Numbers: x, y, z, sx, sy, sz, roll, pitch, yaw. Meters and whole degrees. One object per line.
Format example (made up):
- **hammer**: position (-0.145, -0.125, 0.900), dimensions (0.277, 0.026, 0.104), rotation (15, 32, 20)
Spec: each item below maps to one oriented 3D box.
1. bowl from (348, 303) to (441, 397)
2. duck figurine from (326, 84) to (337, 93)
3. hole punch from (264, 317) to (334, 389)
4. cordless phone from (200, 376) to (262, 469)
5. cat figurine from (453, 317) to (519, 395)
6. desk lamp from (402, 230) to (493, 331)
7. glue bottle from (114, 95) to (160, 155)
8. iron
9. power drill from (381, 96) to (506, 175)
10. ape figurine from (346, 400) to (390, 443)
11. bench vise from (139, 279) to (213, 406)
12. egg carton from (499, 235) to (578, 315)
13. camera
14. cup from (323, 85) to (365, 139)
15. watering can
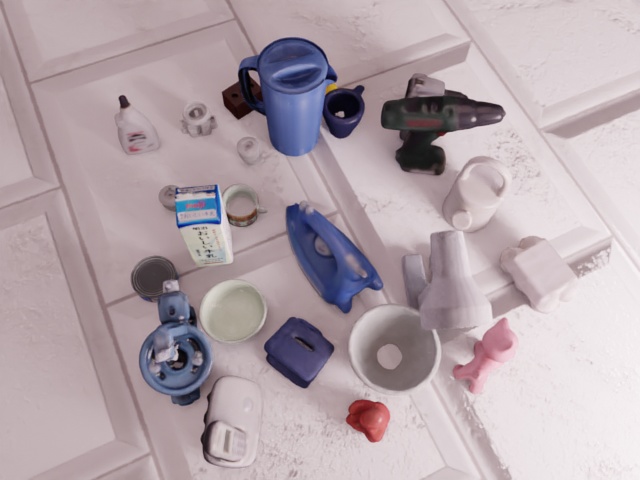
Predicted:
- **bowl**: position (0.130, 0.204, 1.038), dimensions (0.167, 0.075, 0.167), rotation (1, 66, -2)
- **duck figurine**: position (0.004, -0.345, 1.266), dimensions (0.077, 0.086, 0.104), rotation (0, 66, -3)
- **hole punch**: position (-0.037, 0.194, 1.025), dimensions (0.108, 0.091, 0.101), rotation (34, 69, 12)
- **cordless phone**: position (-0.147, 0.289, 0.926), dimensions (0.094, 0.185, 0.147), rotation (2, 66, -2)
- **cat figurine**: position (0.306, 0.205, 1.023), dimensions (0.067, 0.118, 0.128), rotation (39, 70, 14)
- **desk lamp**: position (0.218, 0.083, 1.020), dimensions (0.118, 0.213, 0.203), rotation (-5, 67, -5)
- **glue bottle**: position (-0.377, -0.234, 1.150), dimensions (0.078, 0.173, 0.037), rotation (-17, 68, -10)
- **iron**: position (0.010, 0.004, 1.083), dimensions (0.119, 0.141, 0.258), rotation (-34, 72, -16)
- **power drill**: position (0.231, -0.216, 1.154), dimensions (0.229, 0.208, 0.075), rotation (6, 66, 0)
- **ape figurine**: position (0.088, 0.307, 0.981), dimensions (0.076, 0.092, 0.077), rotation (-15, 68, -9)
- **bench vise**: position (-0.258, 0.163, 0.957), dimensions (0.121, 0.220, 0.207), rotation (-26, 70, -13)
- **egg carton**: position (0.426, 0.066, 1.117), dimensions (0.107, 0.069, 0.150), rotation (-29, 71, -14)
- **camera**: position (0.250, -0.290, 1.247), dimensions (0.136, 0.101, 0.143), rotation (11, 66, 2)
- **cup**: position (0.054, -0.273, 1.232), dimensions (0.091, 0.095, 0.118), rotation (34, 69, 12)
- **watering can**: position (0.308, -0.091, 1.111), dimensions (0.101, 0.194, 0.173), rotation (10, 66, 2)
